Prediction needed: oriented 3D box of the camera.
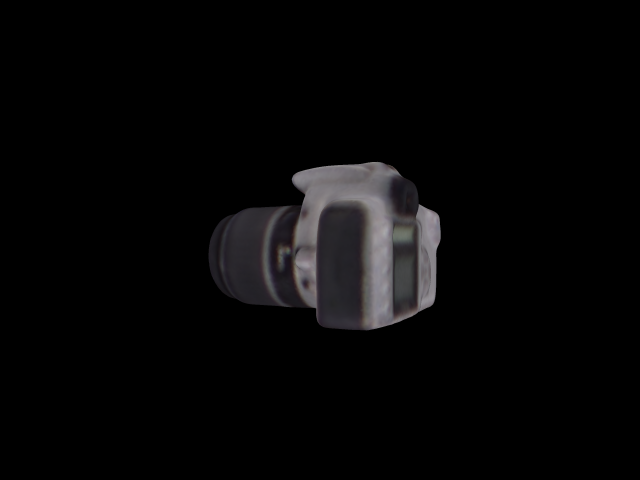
[{"bbox_3d":[0.004,0.001,0.400,0.136,0.101,0.144,0,0,25],"label":"camera"}]
